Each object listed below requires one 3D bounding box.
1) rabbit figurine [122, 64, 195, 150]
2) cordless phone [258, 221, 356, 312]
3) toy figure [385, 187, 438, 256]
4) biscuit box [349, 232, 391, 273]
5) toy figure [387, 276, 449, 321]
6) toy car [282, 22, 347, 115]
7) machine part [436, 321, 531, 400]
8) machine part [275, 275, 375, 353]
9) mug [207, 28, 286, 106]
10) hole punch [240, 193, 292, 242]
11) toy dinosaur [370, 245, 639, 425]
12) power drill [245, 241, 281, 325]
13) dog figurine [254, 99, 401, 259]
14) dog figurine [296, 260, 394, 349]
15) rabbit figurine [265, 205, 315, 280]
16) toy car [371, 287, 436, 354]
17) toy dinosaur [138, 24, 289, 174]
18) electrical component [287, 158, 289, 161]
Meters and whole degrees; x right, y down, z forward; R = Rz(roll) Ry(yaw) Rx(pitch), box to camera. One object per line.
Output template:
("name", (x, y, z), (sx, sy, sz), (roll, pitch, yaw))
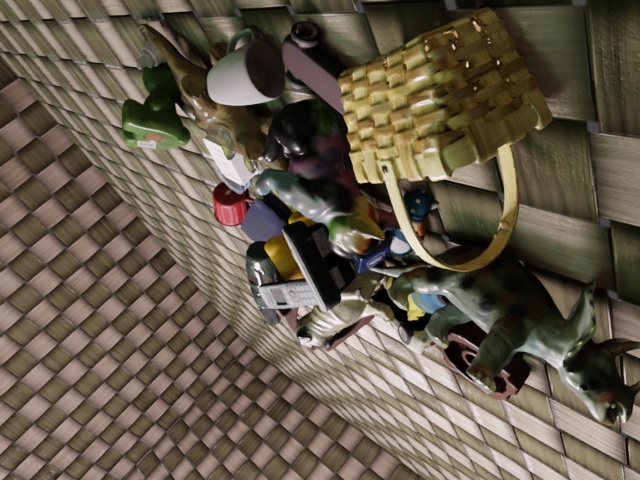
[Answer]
("rabbit figurine", (-0.310, -0.276, 1.064), (0.159, 0.170, 0.121), (3, 164, -9))
("cordless phone", (-0.048, 0.048, 0.882), (0.184, 0.089, 0.146), (-14, 108, 43))
("toy figure", (0.135, -0.024, 0.818), (0.064, 0.058, 0.154), (1, 154, -2))
("biscuit box", (0.035, -0.047, 0.871), (0.203, 0.059, 0.062), (56, 165, 21))
("toy figure", (0.181, 0.082, 0.909), (0.089, 0.082, 0.180), (58, 164, -3))
("toy car", (0.029, -0.193, 0.679), (0.202, 0.053, 0.089), (42, 150, 16))
("machine part", (0.297, 0.214, 0.985), (0.179, 0.056, 0.179), (38, 159, 18))
("machine part", (0.014, 0.119, 1.115), (0.087, 0.201, 0.201), (46, 170, 49))
("mug", (-0.117, -0.246, 0.784), (0.107, 0.081, 0.109), (-8, 93, 38))
("hole punch", (-0.116, -0.038, 1.237), (0.142, 0.092, 0.115), (44, 157, 9))
("toy dinosaur", (0.227, 0.078, 0.725), (0.405, 0.192, 0.131), (47, 179, 44))
("power drill", (-0.068, 0.056, 1.158), (0.086, 0.207, 0.231), (38, 158, 36))
("dog figurine", (0.027, -0.080, 0.767), (0.219, 0.108, 0.191), (31, 119, 24))
("dog figurine", (0.035, 0.106, 1.020), (0.191, 0.172, 0.121), (-27, 118, 32))
("rabbit figurine", (-0.002, -0.003, 0.962), (0.162, 0.173, 0.122), (55, -165, -23))
("toy car", (0.160, 0.143, 1.020), (0.202, 0.073, 0.056), (41, 151, 60))
("toy dinosaur", (-0.180, -0.236, 0.933), (0.471, 0.105, 0.198), (53, 165, 5))
("electrical component", (-0.050, -0.107, 1.021), (0.102, 0.045, 0.078), (36, 161, 22))
